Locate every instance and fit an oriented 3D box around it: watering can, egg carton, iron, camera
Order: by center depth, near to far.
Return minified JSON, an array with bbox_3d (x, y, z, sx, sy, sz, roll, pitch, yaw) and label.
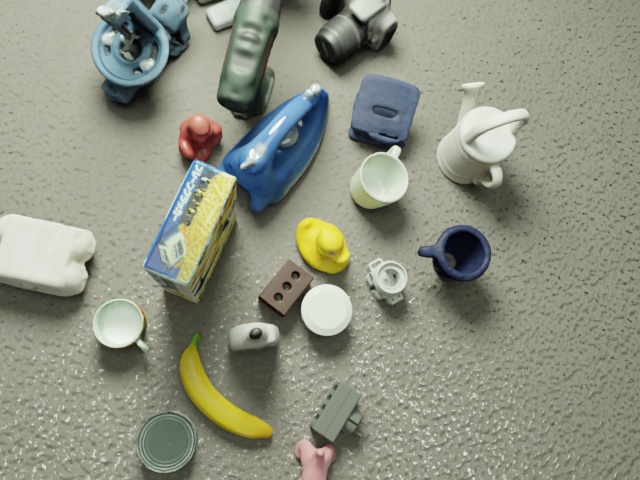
[{"bbox_3d":[-0.418,0.024,0.859,0.150,0.069,0.107,12,76,-6],"label":"egg carton"},{"bbox_3d":[-0.056,-0.177,0.923,0.118,0.141,0.258,37,75,0],"label":"iron"},{"bbox_3d":[0.268,-0.175,0.947,0.101,0.194,0.173,-34,85,-14],"label":"watering can"},{"bbox_3d":[0.048,-0.390,1.007,0.137,0.100,0.143,-42,87,-15],"label":"camera"}]

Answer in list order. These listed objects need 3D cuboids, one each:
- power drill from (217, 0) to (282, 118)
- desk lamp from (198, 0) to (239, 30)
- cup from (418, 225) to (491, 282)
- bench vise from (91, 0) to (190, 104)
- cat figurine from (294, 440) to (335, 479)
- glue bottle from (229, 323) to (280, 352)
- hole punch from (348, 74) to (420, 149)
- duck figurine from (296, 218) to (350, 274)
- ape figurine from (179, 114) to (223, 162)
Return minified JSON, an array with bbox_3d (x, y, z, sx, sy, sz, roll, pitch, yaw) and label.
[{"bbox_3d":[-0.108,-0.293,0.905,0.075,0.208,0.230,14,76,-5],"label":"power drill"},{"bbox_3d":[-0.105,-0.472,0.942,0.203,0.213,0.118,-29,83,-14],"label":"desk lamp"},{"bbox_3d":[0.209,0.029,0.945,0.118,0.095,0.092,2,78,-9],"label":"cup"},{"bbox_3d":[-0.282,-0.336,0.881,0.121,0.219,0.207,17,76,-5],"label":"bench vise"},{"bbox_3d":[-0.006,0.362,0.826,0.067,0.117,0.128,8,77,-7],"label":"cat figurine"},{"bbox_3d":[-0.094,0.140,0.832,0.078,0.173,0.037,-5,78,-10],"label":"glue bottle"},{"bbox_3d":[0.111,-0.218,0.985,0.109,0.091,0.101,13,76,-6],"label":"hole punch"},{"bbox_3d":[0.008,0.003,0.923,0.077,0.086,0.104,-43,87,-15],"label":"duck figurine"},{"bbox_3d":[-0.195,-0.173,0.925,0.078,0.092,0.076,-20,81,-12],"label":"ape figurine"}]
